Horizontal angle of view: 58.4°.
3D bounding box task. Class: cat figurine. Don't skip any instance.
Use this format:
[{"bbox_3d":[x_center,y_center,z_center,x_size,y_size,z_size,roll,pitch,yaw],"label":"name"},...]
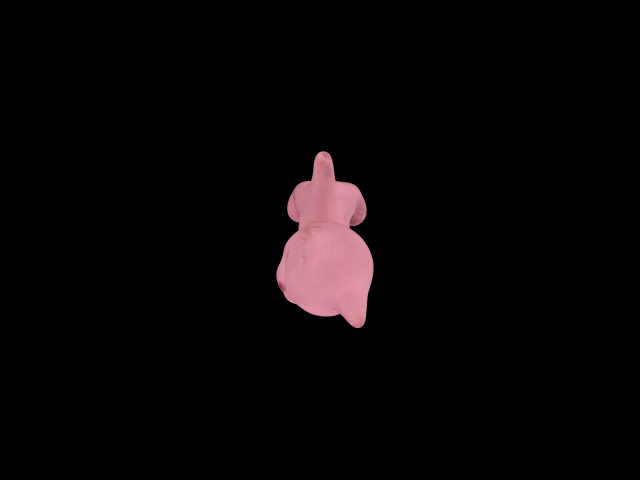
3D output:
[{"bbox_3d":[0.004,0.001,0.400,0.067,0.118,0.128,0,73,0],"label":"cat figurine"}]
